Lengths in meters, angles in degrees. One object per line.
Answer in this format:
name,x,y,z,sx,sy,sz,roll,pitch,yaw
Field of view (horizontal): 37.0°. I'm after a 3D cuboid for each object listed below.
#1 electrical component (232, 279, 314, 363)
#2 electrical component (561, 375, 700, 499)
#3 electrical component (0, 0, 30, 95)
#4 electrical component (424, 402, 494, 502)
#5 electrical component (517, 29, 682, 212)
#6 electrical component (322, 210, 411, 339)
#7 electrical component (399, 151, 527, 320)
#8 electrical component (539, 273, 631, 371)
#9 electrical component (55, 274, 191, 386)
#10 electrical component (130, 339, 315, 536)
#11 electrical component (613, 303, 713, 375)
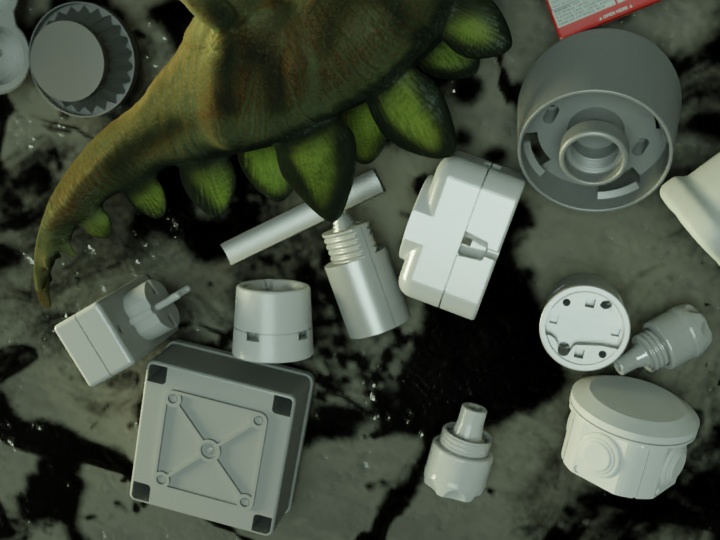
electrical component,-0.059,0.033,0.726,0.055,0.055,0.047,3,100,11
electrical component,0.170,0.103,0.682,0.080,0.080,0.051,13,111,9
electrical component,-0.268,-0.188,0.719,0.074,0.052,0.138,13,116,46
electrical component,0.070,0.121,0.725,0.043,0.043,0.062,16,104,8
electrical component,0.143,-0.086,0.650,0.099,0.064,0.099,8,134,8
electrical component,0.000,0.000,0.711,0.043,0.043,0.081,-17,99,15
electrical component,0.062,-0.024,0.687,0.059,0.053,0.095,20,106,7
electrical component,0.143,0.031,0.686,0.055,0.047,0.055,3,103,11
electrical component,-0.148,0.031,0.728,0.076,0.083,0.047,-28,96,17
electrical component,-0.096,0.116,0.752,0.109,0.056,0.108,13,105,9
electrical component,0.189,0.048,0.679,0.061,0.035,0.035,-26,97,-9
